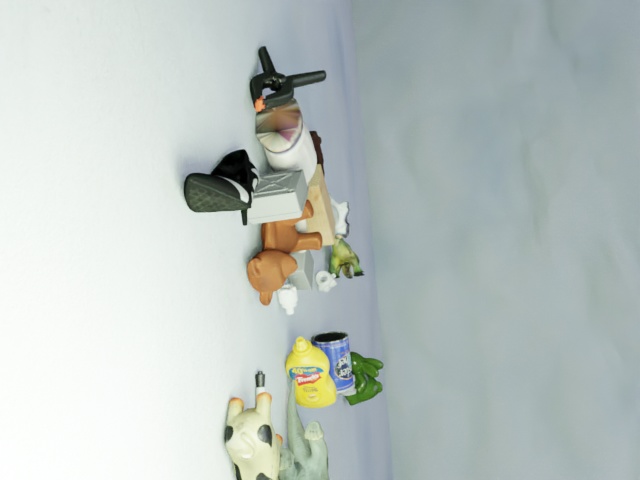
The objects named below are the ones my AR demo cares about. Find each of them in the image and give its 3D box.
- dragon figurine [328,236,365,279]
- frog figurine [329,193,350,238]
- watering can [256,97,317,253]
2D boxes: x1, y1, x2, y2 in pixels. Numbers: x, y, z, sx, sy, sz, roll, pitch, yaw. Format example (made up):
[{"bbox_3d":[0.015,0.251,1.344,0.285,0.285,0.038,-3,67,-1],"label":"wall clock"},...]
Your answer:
[{"bbox_3d":[0.070,0.013,1.778,0.407,0.122,0.245,69,9,-81],"label":"dragon figurine"},{"bbox_3d":[0.005,-0.077,1.526,0.158,0.123,0.138,20,84,-35],"label":"frog figurine"},{"bbox_3d":[-0.063,-0.165,1.129,0.220,0.104,0.356,66,17,-56],"label":"watering can"}]
